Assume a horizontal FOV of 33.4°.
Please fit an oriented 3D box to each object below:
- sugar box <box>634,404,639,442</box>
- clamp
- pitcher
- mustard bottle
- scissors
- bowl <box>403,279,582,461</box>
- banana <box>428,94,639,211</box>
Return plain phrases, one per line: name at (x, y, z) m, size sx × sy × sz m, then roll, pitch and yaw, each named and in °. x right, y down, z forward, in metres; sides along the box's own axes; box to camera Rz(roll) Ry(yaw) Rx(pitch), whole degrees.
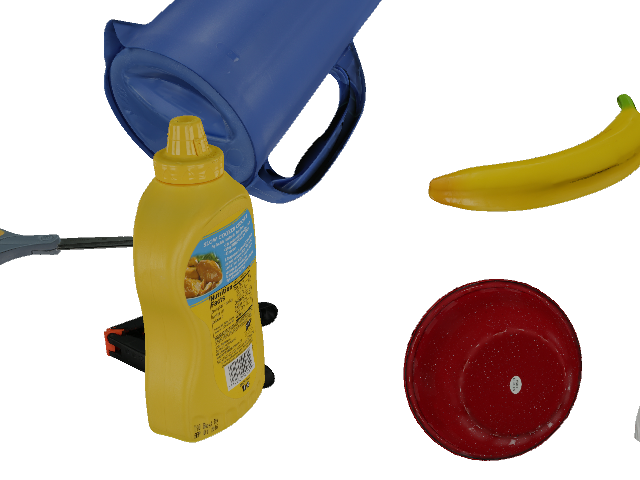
sugar box at (0.316, 0.145, 0.766) m, size 0.048 × 0.093 × 0.176 m, roll -21°, pitch 37°, yaw -40°
clamp at (-0.120, 0.094, 1.039) m, size 0.171 × 0.039 × 0.120 m, roll 7°, pitch 26°, yaw 5°
pitcher at (-0.035, -0.154, 0.815) m, size 0.145 × 0.242 × 0.149 m, roll 20°, pitch -34°, yaw 27°
mustard bottle at (-0.074, 0.019, 0.647) m, size 0.058 × 0.192 × 0.096 m, roll 11°, pitch 26°, yaw 27°
scissors at (-0.237, 0.011, 0.871) m, size 0.202 × 0.016 × 0.096 m, roll 4°, pitch 24°, yaw 8°
bowl at (0.155, 0.116, 0.904) m, size 0.162 × 0.162 × 0.055 m, roll 0°, pitch 5°, yaw -9°
banana at (0.176, -0.055, 0.783) m, size 0.197 × 0.037 × 0.070 m, roll -23°, pitch 32°, yaw -23°
